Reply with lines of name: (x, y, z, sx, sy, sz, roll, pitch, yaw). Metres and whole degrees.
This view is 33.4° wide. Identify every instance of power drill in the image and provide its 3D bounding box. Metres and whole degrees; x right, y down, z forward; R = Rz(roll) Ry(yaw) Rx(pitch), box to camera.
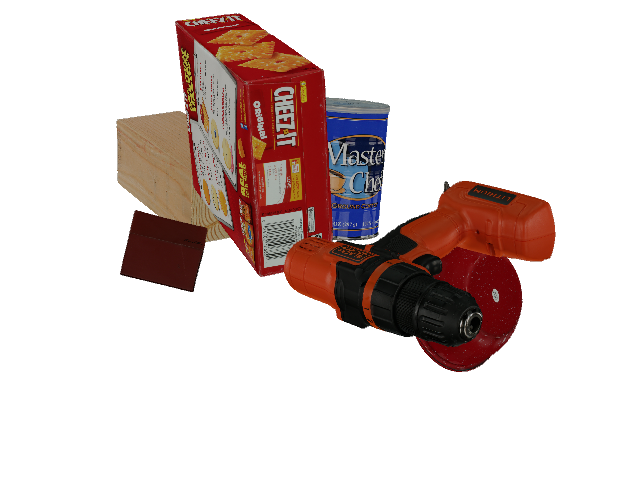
power drill: (0.093, 0.014, 0.812, 0.187, 0.057, 0.185, -22, 28, -36)

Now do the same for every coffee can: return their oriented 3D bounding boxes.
coffee can: (0.018, -0.079, 1.146, 0.103, 0.140, 0.103, 4, 12, -1)

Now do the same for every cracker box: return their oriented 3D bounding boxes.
cracker box: (-0.058, -0.090, 0.907, 0.072, 0.164, 0.214, -11, 26, -17)

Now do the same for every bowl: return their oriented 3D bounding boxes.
bowl: (0.168, 0.061, 1.153, 0.161, 0.162, 0.055, 0, -6, -40)

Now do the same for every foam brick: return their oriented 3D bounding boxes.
foam brick: (-0.158, 0.011, 1.081, 0.078, 0.051, 0.053, 15, 26, -8)

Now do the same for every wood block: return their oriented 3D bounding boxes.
wood block: (-0.160, -0.080, 1.272, 0.090, 0.090, 0.206, -12, 28, -31)
